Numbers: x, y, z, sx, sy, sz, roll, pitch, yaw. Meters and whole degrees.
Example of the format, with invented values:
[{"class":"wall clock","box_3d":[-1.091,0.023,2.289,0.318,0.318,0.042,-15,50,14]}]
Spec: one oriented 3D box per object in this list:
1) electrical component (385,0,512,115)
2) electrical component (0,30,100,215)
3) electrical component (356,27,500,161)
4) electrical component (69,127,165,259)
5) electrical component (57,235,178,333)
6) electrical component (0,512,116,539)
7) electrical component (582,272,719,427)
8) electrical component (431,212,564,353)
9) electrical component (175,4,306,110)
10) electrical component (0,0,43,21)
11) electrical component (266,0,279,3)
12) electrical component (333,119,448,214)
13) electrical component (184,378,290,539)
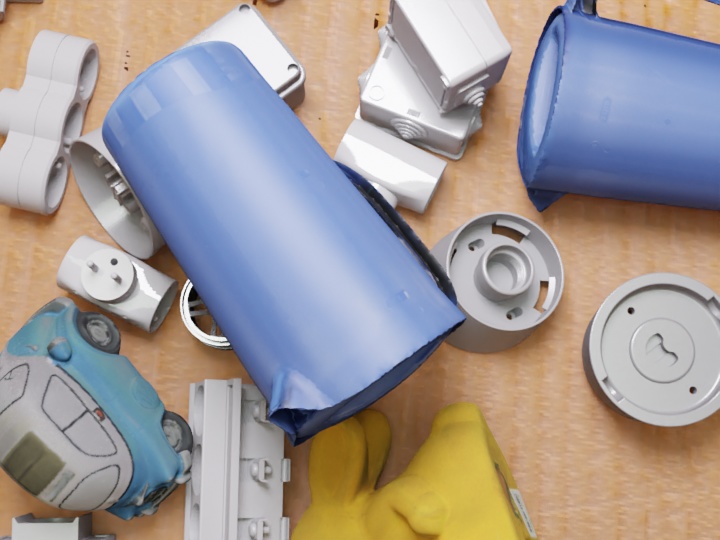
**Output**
[{"class":"electrical component","box_3d":[0.068,-0.160,0.763,0.061,0.061,0.096,-30,81,-6]},{"class":"electrical component","box_3d":[-0.251,-0.115,0.807,0.074,0.052,0.138,13,80,2]},{"class":"electrical component","box_3d":[0.053,-0.143,0.818,0.100,0.048,0.099,22,80,3]},{"class":"electrical component","box_3d":[-0.165,-0.061,0.778,0.064,0.099,0.099,-36,82,-13]},{"class":"electrical component","box_3d":[-0.177,0.007,0.772,0.077,0.079,0.043,26,80,4]},{"class":"electrical component","box_3d":[-0.216,0.204,0.756,0.081,0.042,0.063,-1,83,0]},{"class":"electrical component","box_3d":[0.213,0.060,0.776,0.108,0.060,0.108,0,80,-1]},{"class":"electrical component","box_3d":[0.098,0.008,0.795,0.099,0.064,0.099,4,73,-12]},{"class":"electrical component","box_3d":[-0.104,-0.136,0.810,0.113,0.057,0.078,-38,82,-7]},{"class":"electrical component","box_3d":[-0.292,-0.216,0.828,0.083,0.047,0.075,1,80,-1]},{"class":"electrical component","box_3d":[-0.081,-0.275,0.836,0.078,0.057,0.113,-44,83,-8]},{"class":"electrical component","box_3d":[0.014,-0.062,0.805,0.077,0.043,0.079,27,80,4]},{"class":"electrical component","box_3d":[-0.086,0.140,0.756,0.063,0.079,0.121,5,79,-22]}]
